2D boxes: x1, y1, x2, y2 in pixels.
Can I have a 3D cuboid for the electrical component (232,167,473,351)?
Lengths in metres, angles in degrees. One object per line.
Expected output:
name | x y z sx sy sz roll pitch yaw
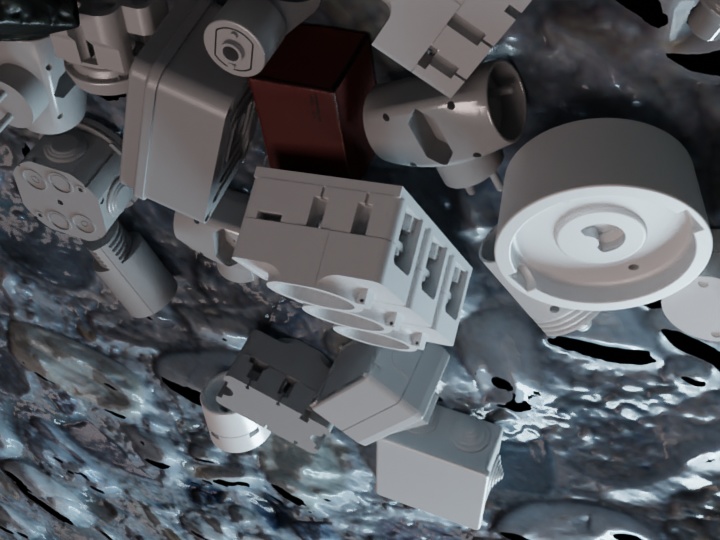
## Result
electrical component | 0.000 0.000 0.635 0.089 0.061 0.150 10 167 23

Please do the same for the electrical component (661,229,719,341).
electrical component | 0.229 0.036 0.573 0.138 0.073 0.052 21 143 9

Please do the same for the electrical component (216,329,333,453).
electrical component | -0.057 0.091 0.838 0.089 0.055 0.050 28 144 0

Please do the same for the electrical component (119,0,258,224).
electrical component | -0.095 -0.092 0.623 0.057 0.078 0.113 24 144 0

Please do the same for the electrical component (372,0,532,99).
electrical component | 0.047 -0.134 0.503 0.056 0.050 0.089 33 144 -7

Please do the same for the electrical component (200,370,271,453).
electrical component | -0.104 0.117 0.902 0.055 0.055 0.047 10 137 23

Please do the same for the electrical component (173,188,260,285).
electrical component | -0.081 -0.018 0.732 0.077 0.043 0.079 18 143 13

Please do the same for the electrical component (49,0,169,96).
electrical component | -0.146 -0.138 0.617 0.078 0.058 0.057 15 139 17

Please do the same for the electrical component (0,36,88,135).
electrical component | -0.207 -0.115 0.665 0.043 0.079 0.077 20 143 12

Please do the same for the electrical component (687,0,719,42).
electrical component | 0.161 -0.123 0.451 0.043 0.043 0.062 29 145 -1

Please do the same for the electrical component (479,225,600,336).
electrical component | 0.112 0.007 0.639 0.043 0.043 0.081 -18 124 45

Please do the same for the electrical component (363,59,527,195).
electrical component | 0.053 -0.071 0.582 0.077 0.043 0.079 -5 133 37

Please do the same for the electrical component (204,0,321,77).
electrical component | -0.053 -0.131 0.558 0.044 0.065 0.044 17 143 14

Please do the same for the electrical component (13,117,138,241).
electrical component | -0.194 -0.063 0.743 0.080 0.051 0.080 17 142 14

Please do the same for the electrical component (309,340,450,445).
electrical component | 0.013 0.084 0.779 0.061 0.061 0.096 38 143 -13

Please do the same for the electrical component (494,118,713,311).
electrical component | 0.125 -0.033 0.561 0.108 0.060 0.108 4 145 3

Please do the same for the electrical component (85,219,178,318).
electrical component | -0.177 -0.007 0.807 0.043 0.043 0.081 -3 134 35

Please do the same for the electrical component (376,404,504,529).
electrical component | 0.062 0.148 0.836 0.100 0.048 0.099 17 142 14
